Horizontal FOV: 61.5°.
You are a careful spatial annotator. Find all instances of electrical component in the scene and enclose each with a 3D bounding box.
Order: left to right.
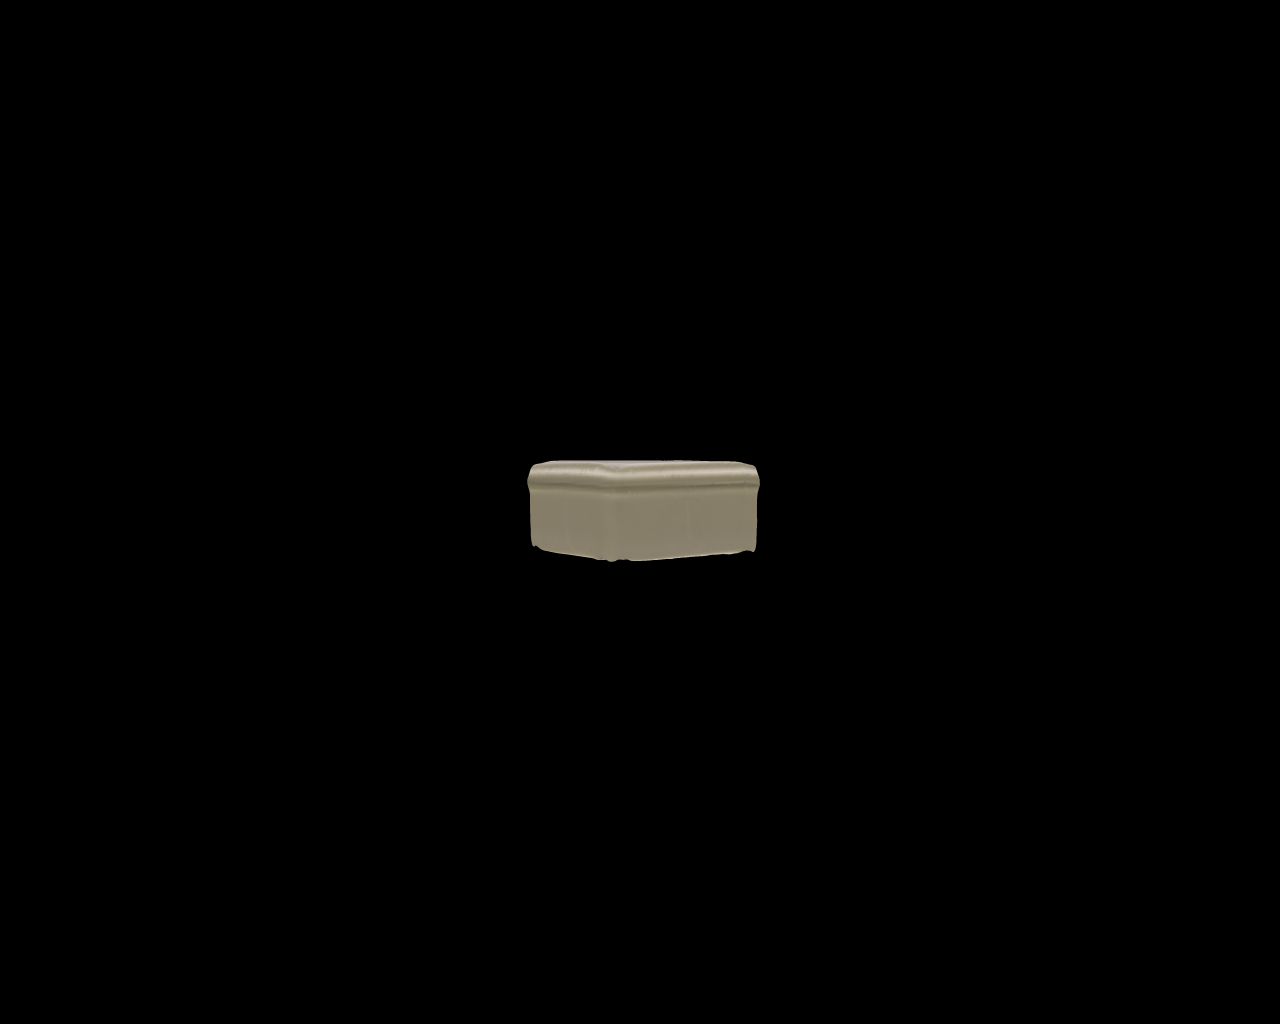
[{"bbox_3d":[0.001,-0.003,0.650,0.109,0.056,0.108,-2,4,-31],"label":"electrical component"}]
